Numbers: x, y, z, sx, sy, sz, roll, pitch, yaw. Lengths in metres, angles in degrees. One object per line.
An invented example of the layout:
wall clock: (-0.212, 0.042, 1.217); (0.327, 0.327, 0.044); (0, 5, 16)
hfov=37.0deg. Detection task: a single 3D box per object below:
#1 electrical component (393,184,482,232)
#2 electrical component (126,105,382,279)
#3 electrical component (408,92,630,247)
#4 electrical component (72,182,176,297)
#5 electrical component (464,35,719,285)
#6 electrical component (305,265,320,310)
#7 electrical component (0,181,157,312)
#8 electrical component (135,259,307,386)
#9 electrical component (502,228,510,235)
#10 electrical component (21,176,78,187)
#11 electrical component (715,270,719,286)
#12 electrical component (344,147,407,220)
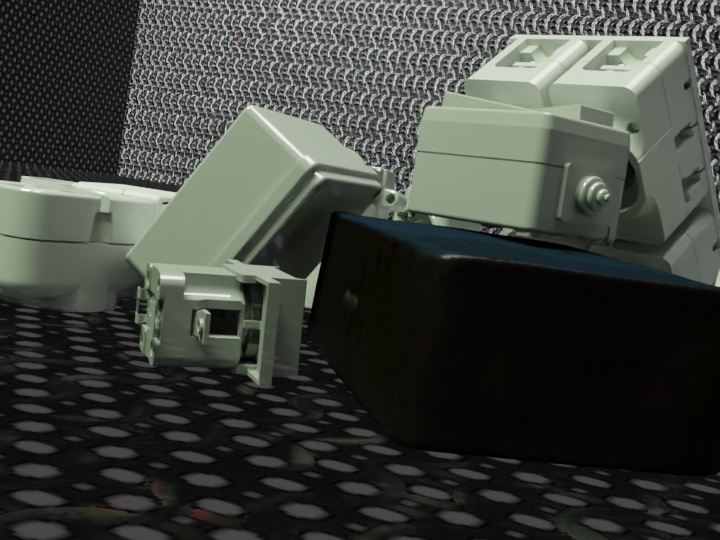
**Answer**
electrical component: (0.066, -0.028, 0.947); (0.059, 0.095, 0.054); (4, 6, -44)
electrical component: (-0.054, -0.027, 0.580); (0.056, 0.108, 0.109); (44, 14, 12)
electrical component: (0.078, -0.047, 0.495); (0.062, 0.061, 0.096); (5, 5, -40)
electrical component: (-0.137, -0.018, 0.654); (0.061, 0.061, 0.096); (9, 4, 7)
electrical component: (0.132, -0.029, 0.587); (0.105, 0.186, 0.060); (13, 44, 44)
electrical component: (0.000, 0.000, 0.717); (0.109, 0.056, 0.109); (11, 5, 25)
electrical component: (-0.155, -0.012, 0.557); (0.054, 0.059, 0.095); (11, 5, 30)
electrical component: (-0.060, 0.019, 0.456); (0.064, 0.042, 0.081); (5, 5, -19)
electrical component: (0.148, -0.009, 0.979); (0.043, 0.077, 0.079); (9, 4, 9)
electrical component: (-0.210, -0.034, 0.746); (0.050, 0.055, 0.089); (10, 5, 18)
electrical component: (0.223, 0.040, 0.430); (0.150, 0.061, 0.089); (12, -15, 36)
electrical component: (-0.010, -0.051, 0.681); (0.066, 0.048, 0.055); (11, -3, 24)
